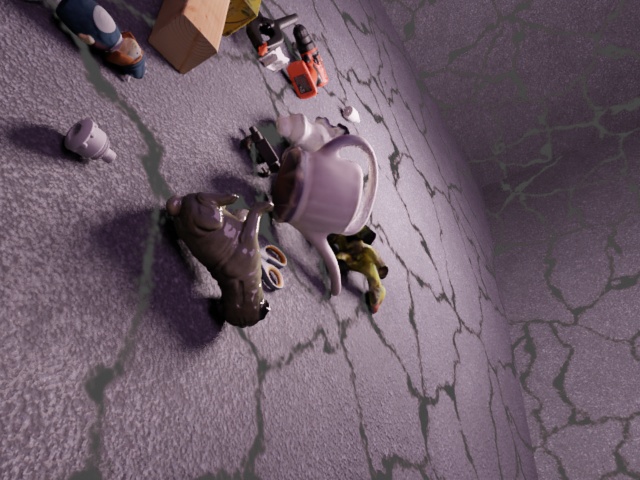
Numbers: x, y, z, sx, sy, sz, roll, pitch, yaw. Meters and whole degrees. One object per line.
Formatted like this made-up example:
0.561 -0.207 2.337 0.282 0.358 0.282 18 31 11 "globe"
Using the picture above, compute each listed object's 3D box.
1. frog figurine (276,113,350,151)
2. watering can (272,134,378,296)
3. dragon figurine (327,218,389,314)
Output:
-0.031 -0.237 1.212 0.160 0.139 0.120 -14 -36 -39 "frog figurine"
0.003 -0.053 1.058 0.224 0.345 0.105 10 10 -26 "watering can"
0.075 -0.014 1.251 0.122 0.411 0.243 -20 -1 7 "dragon figurine"
